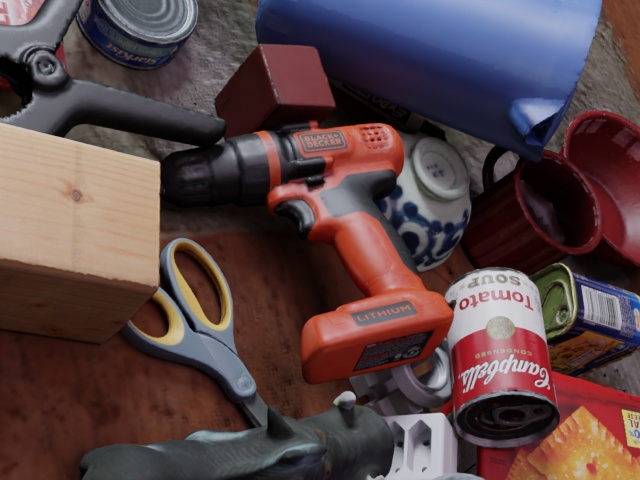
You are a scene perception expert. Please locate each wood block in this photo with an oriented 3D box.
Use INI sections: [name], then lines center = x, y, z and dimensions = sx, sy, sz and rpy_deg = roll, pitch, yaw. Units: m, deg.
[wood block]
center = -0.203, -0.011, 0.605
dimensions = 0.205, 0.090, 0.091
rpy_deg = 13, 57, -29

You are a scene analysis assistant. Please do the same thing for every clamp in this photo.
[clamp]
center = -0.167, -0.095, 0.674
dimensions = 0.209, 0.036, 0.164
rpy_deg = -36, 89, -35

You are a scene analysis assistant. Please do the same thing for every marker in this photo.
[marker]
center = 0.056, -0.111, 0.890
dimensions = 0.121, 0.020, 0.020
rpy_deg = 30, 52, -19

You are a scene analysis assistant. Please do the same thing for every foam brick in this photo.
[foam brick]
center = -0.034, -0.101, 0.781
dimensions = 0.051, 0.078, 0.053
rpy_deg = -4, 68, -35

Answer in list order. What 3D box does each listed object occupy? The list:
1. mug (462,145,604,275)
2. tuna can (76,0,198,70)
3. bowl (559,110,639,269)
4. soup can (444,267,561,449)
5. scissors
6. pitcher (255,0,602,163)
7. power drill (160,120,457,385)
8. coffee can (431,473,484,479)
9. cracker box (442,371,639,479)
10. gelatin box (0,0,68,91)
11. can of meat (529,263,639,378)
[mug]
center = 0.165, -0.026, 0.874
dimensions = 0.093, 0.082, 0.117
rpy_deg = -8, 70, -37
[tuna can]
center = -0.133, -0.170, 0.779
dimensions = 0.086, 0.034, 0.086
rpy_deg = 17, 57, -27
[bowl]
center = 0.264, -0.035, 0.966
dimensions = 0.161, 0.055, 0.162
rpy_deg = 16, 57, -27
[soup can]
center = 0.119, 0.078, 0.711
dimensions = 0.068, 0.069, 0.102
rpy_deg = 22, 45, -24
[scissors]
center = -0.070, 0.092, 0.688
dimensions = 0.096, 0.016, 0.202
rpy_deg = -11, 72, -39
[pitcher]
center = 0.082, -0.165, 0.820
dimensions = 0.243, 0.149, 0.145
rpy_deg = 20, 91, 3
[power drill]
center = -0.005, 0.001, 0.719
dimensions = 0.184, 0.057, 0.188
rpy_deg = -10, 59, -20
[coffee can]
center = 0.048, 0.204, 0.624
dimensions = 0.102, 0.141, 0.103
rpy_deg = 16, 57, -27
[cracker box]
center = 0.168, 0.197, 0.729
dimensions = 0.164, 0.072, 0.213
rpy_deg = 18, 49, -12
[gelatin box]
center = -0.211, -0.143, 0.712
dimensions = 0.073, 0.030, 0.089
rpy_deg = 4, 63, -33
[can of meat]
center = 0.188, 0.067, 0.827
dimensions = 0.083, 0.102, 0.057
rpy_deg = 17, 57, -29
